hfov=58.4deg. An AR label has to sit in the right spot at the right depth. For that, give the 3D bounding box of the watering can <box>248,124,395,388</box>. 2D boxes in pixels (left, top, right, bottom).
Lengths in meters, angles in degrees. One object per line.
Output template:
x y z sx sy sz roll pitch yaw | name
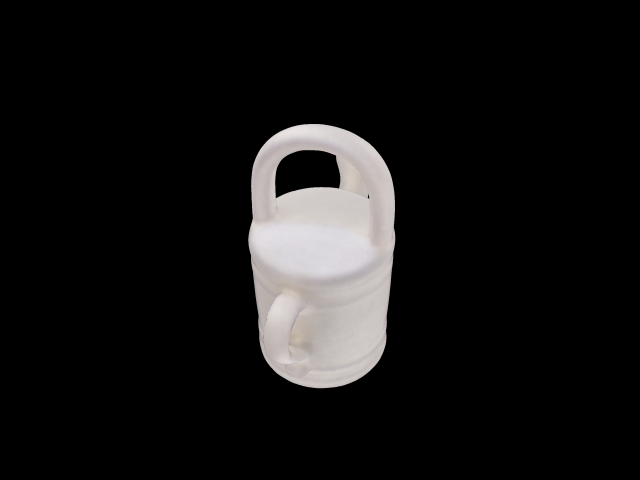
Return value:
0.002 0.001 0.400 0.101 0.194 0.172 -2 42 -1 | watering can
